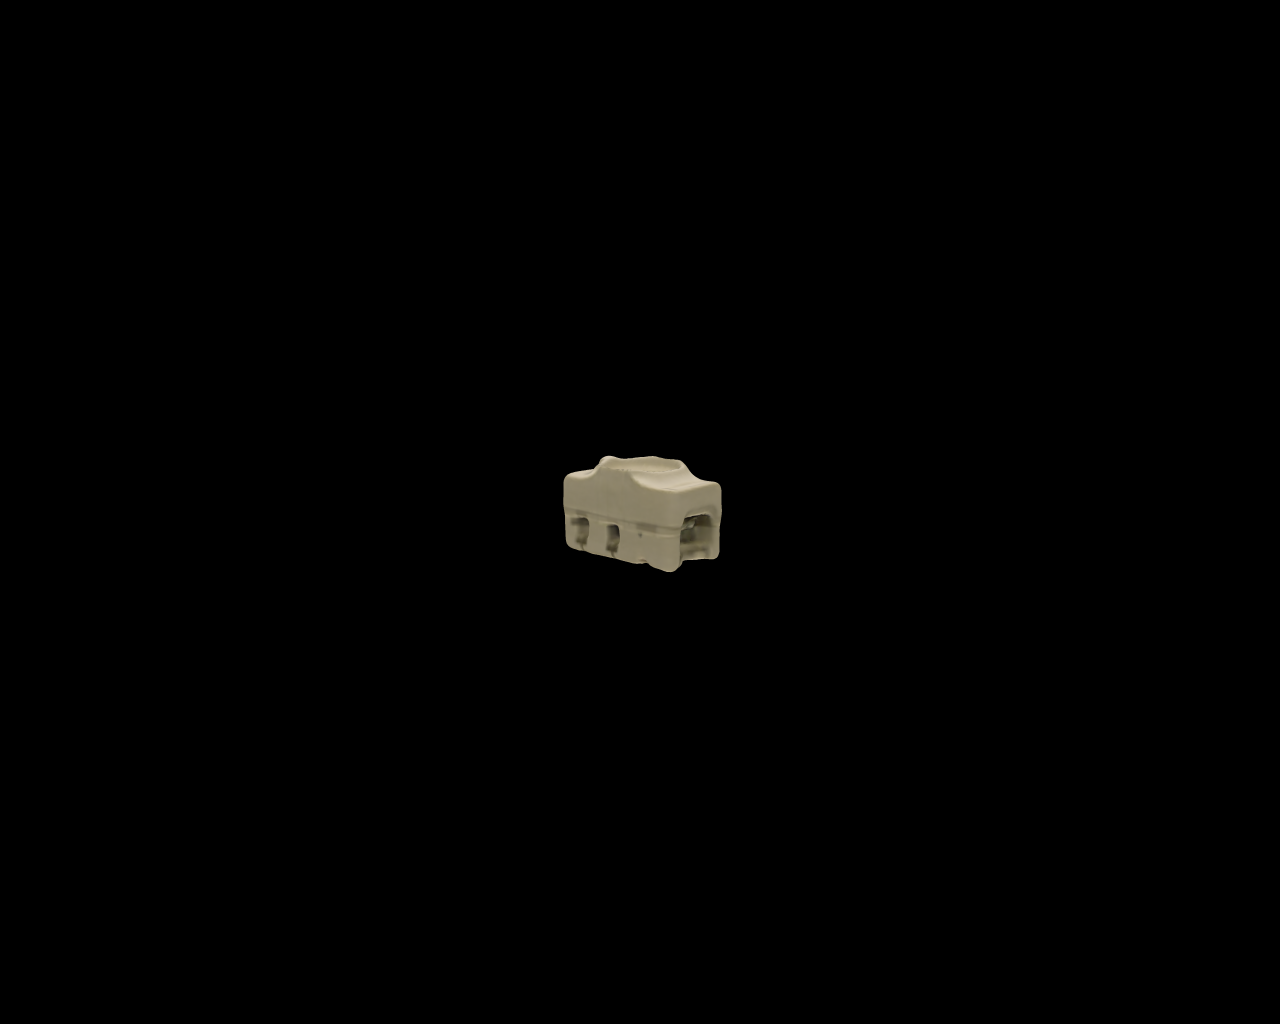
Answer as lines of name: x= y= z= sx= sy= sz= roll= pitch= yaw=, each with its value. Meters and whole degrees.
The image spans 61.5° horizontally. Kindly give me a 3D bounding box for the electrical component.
electrical component: x=0.001 y=-0.003 z=0.650 sx=0.089 sy=0.055 sz=0.050 roll=11 pitch=17 yaw=42
